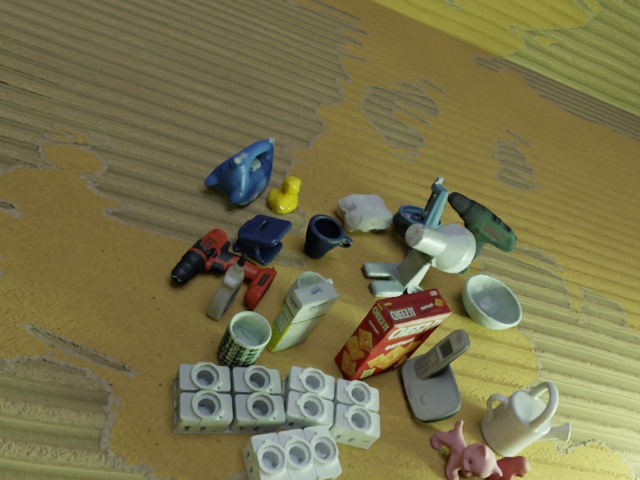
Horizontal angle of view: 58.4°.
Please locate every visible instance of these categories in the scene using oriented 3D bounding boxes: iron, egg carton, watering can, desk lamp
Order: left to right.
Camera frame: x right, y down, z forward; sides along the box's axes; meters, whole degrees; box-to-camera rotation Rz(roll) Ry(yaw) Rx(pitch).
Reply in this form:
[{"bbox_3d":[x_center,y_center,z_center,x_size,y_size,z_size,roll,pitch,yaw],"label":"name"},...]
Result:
[{"bbox_3d":[-0.171,-0.197,1.440,0.118,0.141,0.259,35,41,5],"label":"iron"},{"bbox_3d":[0.121,-0.071,1.546,0.151,0.069,0.107,-4,51,-34],"label":"egg carton"},{"bbox_3d":[0.245,0.044,1.395,0.204,0.213,0.117,3,48,-29],"label":"desk lamp"},{"bbox_3d":[0.440,0.370,1.202,0.173,0.194,0.101,15,43,-18],"label":"watering can"}]

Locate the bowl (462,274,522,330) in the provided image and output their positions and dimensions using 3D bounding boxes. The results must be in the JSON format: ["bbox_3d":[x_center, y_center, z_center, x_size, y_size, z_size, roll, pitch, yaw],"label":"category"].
[{"bbox_3d":[0.433,0.172,1.487,0.168,0.074,0.167,17,42,-16],"label":"bowl"}]

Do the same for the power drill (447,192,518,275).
[{"bbox_3d":[0.400,-0.008,1.546,0.230,0.208,0.075,25,41,-7],"label":"power drill"}]

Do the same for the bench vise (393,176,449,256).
[{"bbox_3d":[0.295,-0.046,1.512,0.122,0.219,0.207,-15,58,-40],"label":"bench vise"}]

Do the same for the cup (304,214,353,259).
[{"bbox_3d":[0.013,0.005,1.385,0.118,0.095,0.092,25,41,-7],"label":"cup"}]

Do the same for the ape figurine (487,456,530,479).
[{"bbox_3d":[0.386,0.466,1.151,0.076,0.092,0.078,36,41,6],"label":"ape figurine"}]

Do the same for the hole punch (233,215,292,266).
[{"bbox_3d":[-0.132,-0.012,1.317,0.101,0.091,0.109,33,40,3],"label":"hole punch"}]

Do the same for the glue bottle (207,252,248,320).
[{"bbox_3d":[-0.175,0.084,1.132,0.037,0.173,0.078,30,40,0],"label":"glue bottle"}]

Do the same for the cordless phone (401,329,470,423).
[{"bbox_3d":[0.255,0.281,1.186,0.094,0.185,0.147,7,46,-25],"label":"cordless phone"}]

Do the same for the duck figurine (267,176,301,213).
[{"bbox_3d":[-0.084,-0.123,1.462,0.077,0.086,0.105,37,41,7],"label":"duck figurine"}]

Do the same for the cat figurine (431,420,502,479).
[{"bbox_3d":[0.293,0.417,1.124,0.067,0.117,0.127,-2,50,-33],"label":"cat figurine"}]
